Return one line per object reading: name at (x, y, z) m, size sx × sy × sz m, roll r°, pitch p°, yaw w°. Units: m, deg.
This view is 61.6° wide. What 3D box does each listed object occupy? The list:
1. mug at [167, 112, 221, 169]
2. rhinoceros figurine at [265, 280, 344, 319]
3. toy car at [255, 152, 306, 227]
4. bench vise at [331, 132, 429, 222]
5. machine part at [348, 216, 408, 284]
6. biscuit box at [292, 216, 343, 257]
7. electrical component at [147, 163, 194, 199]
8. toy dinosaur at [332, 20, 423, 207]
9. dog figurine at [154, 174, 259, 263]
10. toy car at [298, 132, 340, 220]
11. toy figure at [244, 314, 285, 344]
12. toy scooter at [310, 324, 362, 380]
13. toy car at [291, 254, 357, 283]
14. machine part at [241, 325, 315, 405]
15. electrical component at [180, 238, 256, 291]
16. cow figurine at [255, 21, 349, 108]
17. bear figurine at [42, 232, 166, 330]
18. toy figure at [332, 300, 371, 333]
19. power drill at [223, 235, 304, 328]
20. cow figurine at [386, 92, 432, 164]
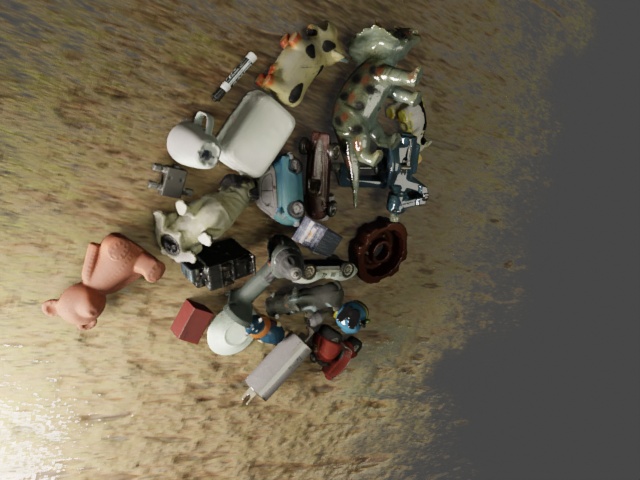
mug at (-0.223, -0.181, 1.003) m, size 0.080 × 0.107 × 0.109 m, roll 22°, pitch 98°, yaw -42°
rhinoceros figurine at (-0.035, 0.146, 1.276) m, size 0.190 × 0.112 × 0.073 m, roll -11°, pitch 80°, yaw 5°
toy car at (-0.089, -0.105, 1.143) m, size 0.103 × 0.109 × 0.161 m, roll -7°, pitch 103°, yaw -13°
bench vise at (0.140, -0.148, 1.286) m, size 0.241 × 0.129 × 0.223 m, roll 0°, pitch 124°, yaw -13°
machine part at (0.152, 0.026, 1.409) m, size 0.179 × 0.056 × 0.179 m, roll -16°, pitch 120°, yaw -30°
biscuit box at (-0.002, -0.004, 1.209) m, size 0.063 × 0.059 × 0.202 m, roll -59°, pitch 167°, yaw 1°
electrical component at (-0.285, -0.115, 1.042) m, size 0.094 × 0.021 × 0.063 m, roll 12°, pitch 102°, yaw -39°
toy dinosaur at (0.097, -0.290, 1.159) m, size 0.404 × 0.192 × 0.131 m, roll -60°, pitch 159°, yaw 8°
dog figurine at (-0.225, -0.047, 1.084) m, size 0.190 × 0.172 × 0.121 m, roll -43°, pitch 110°, yaw -51°
toy car at (-0.006, -0.137, 1.184) m, size 0.053 × 0.089 × 0.201 m, roll -43°, pitch 143°, yaw -51°
toy figure at (-0.136, 0.207, 1.256) m, size 0.154 × 0.058 × 0.064 m, roll 43°, pitch 66°, yaw -57°
toy scooter at (0.030, 0.306, 1.433) m, size 0.183 × 0.075 × 0.135 m, roll 32°, pitch 91°, yaw -46°
toy car at (0.000, 0.071, 1.303) m, size 0.201 × 0.074 × 0.056 m, roll 0°, pitch 106°, yaw -36°
machine part at (-0.102, 0.310, 1.332) m, size 0.243 × 0.079 × 0.079 m, roll -45°, pitch 130°, yaw -11°
electrical component at (-0.214, 0.049, 1.107) m, size 0.134 × 0.115 × 0.058 m, roll -18°, pitch 118°, yaw -31°
cow figurine at (-0.027, -0.357, 1.085) m, size 0.127 × 0.086 × 0.195 m, roll 35°, pitch 85°, yaw -35°
bear figurine at (-0.399, 0.084, 0.980) m, size 0.196 × 0.132 × 0.120 m, roll -55°, pitch 128°, yaw -12°
toy figure at (0.085, 0.195, 1.370) m, size 0.089 × 0.082 × 0.180 m, roll -32°, pitch 168°, yaw -2°
power drill at (-0.117, 0.086, 1.144) m, size 0.086 × 0.232 × 0.207 m, roll 32°, pitch 105°, yaw -18°
cow figurine at (0.231, -0.274, 1.328) m, size 0.098 × 0.068 × 0.167 m, roll -41°, pitch 130°, yaw -22°
